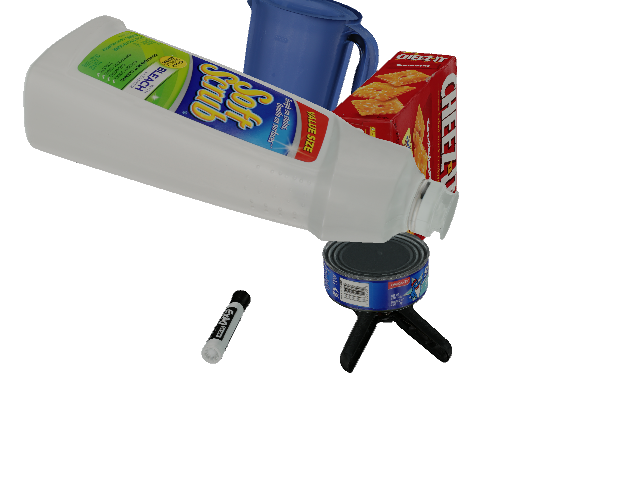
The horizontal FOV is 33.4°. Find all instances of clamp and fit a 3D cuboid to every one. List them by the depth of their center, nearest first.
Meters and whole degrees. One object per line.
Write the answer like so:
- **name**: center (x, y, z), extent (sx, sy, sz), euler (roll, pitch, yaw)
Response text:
- **clamp**: center (0.081, 0.077, 1.187), extent (0.120, 0.171, 0.039), euler (5, -43, -4)

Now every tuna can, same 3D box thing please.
- **tuna can**: center (0.045, 0.024, 0.862), extent (0.086, 0.034, 0.086), euler (-2, 27, 1)

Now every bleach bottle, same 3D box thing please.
- **bleach bottle**: center (-0.041, -0.058, 0.620), extent (0.251, 0.068, 0.102), euler (19, 36, 14)

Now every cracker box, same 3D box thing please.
- **cracker box**: center (0.076, -0.077, 1.046), extent (0.072, 0.164, 0.213), euler (8, 28, 21)

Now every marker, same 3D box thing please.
- **marker**: center (-0.088, 0.080, 1.017), extent (0.020, 0.020, 0.121), euler (0, 23, 11)

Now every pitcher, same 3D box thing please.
- **pitcher**: center (-0.029, -0.172, 1.296), extent (0.144, 0.243, 0.149), euler (6, 24, -15)
